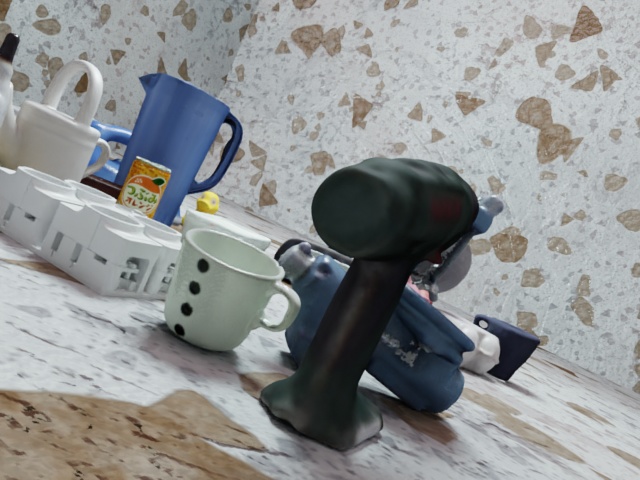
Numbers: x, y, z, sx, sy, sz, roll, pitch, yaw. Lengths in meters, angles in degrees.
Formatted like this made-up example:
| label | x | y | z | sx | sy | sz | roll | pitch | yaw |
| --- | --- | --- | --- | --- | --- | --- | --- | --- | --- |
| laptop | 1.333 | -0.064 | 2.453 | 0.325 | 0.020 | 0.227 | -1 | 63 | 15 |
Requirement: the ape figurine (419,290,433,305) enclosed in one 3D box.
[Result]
| label | x | y | z | sx | sy | sz | roll | pitch | yaw |
| --- | --- | --- | --- | --- | --- | --- | --- | --- | --- |
| ape figurine | 0.151 | 0.124 | 0.921 | 0.078 | 0.092 | 0.076 | 23 | 3 | -25 |

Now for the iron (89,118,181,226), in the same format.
| label | x | y | z | sx | sy | sz | roll | pitch | yaw |
| --- | --- | --- | --- | --- | --- | --- | --- | --- | --- |
| iron | -0.349 | -0.132 | 1.059 | 0.259 | 0.141 | 0.118 | 22 | 3 | -36 |

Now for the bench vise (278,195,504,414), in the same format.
| label | x | y | z | sx | sy | sz | roll | pitch | yaw |
| --- | --- | --- | --- | --- | --- | --- | --- | --- | --- |
| bench vise | 0.076 | 0.037 | 0.530 | 0.208 | 0.220 | 0.121 | 23 | 3 | -29 |

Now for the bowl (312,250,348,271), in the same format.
| label | x | y | z | sx | sy | sz | roll | pitch | yaw |
| --- | --- | --- | --- | --- | --- | --- | --- | --- | --- |
| bowl | 0.019 | 0.074 | 0.937 | 0.167 | 0.075 | 0.167 | 24 | 2 | -1 |

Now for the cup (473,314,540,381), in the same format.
| label | x | y | z | sx | sy | sz | roll | pitch | yaw |
| --- | --- | --- | --- | --- | --- | --- | --- | --- | --- |
| cup | 0.312 | 0.190 | 1.006 | 0.117 | 0.095 | 0.092 | 25 | 3 | 29 |

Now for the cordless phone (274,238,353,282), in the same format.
| label | x | y | z | sx | sy | sz | roll | pitch | yaw |
| --- | --- | --- | --- | --- | --- | --- | --- | --- | --- |
| cordless phone | 0.010 | 0.004 | 1.064 | 0.148 | 0.185 | 0.094 | 23 | 2 | -24 |

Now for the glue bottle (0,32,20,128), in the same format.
| label | x | y | z | sx | sy | sz | roll | pitch | yaw |
| --- | --- | --- | --- | --- | --- | --- | --- | --- | --- |
| glue bottle | -0.315 | -0.111 | 0.528 | 0.037 | 0.173 | 0.078 | 23 | 3 | -30 |

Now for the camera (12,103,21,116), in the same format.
| label | x | y | z | sx | sy | sz | roll | pitch | yaw |
| --- | --- | --- | --- | --- | --- | --- | --- | --- | --- |
| camera | -0.498 | -0.165 | 0.813 | 0.142 | 0.101 | 0.137 | 25 | 3 | 28 |

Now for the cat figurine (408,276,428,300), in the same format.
| label | x | y | z | sx | sy | sz | roll | pitch | yaw |
| --- | --- | --- | --- | --- | --- | --- | --- | --- | --- |
| cat figurine | 0.085 | 0.085 | 0.805 | 0.127 | 0.118 | 0.067 | 24 | 2 | 10 |

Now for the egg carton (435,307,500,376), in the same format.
| label | x | y | z | sx | sy | sz | roll | pitch | yaw |
| --- | --- | --- | --- | --- | --- | --- | --- | --- | --- |
| egg carton | 0.234 | 0.171 | 0.980 | 0.107 | 0.069 | 0.150 | 23 | 3 | -26 |

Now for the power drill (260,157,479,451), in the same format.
| label | x | y | z | sx | sy | sz | roll | pitch | yaw |
| --- | --- | --- | --- | --- | --- | --- | --- | --- | --- |
| power drill | 0.045 | 0.035 | 0.419 | 0.075 | 0.208 | 0.230 | 25 | 2 | 24 |

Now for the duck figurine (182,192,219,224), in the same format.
| label | x | y | z | sx | sy | sz | roll | pitch | yaw |
| --- | --- | --- | --- | --- | --- | --- | --- | --- | --- |
| duck figurine | -0.240 | -0.059 | 1.205 | 0.077 | 0.086 | 0.104 | 24 | 2 | 4 |

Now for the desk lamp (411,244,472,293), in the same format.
| label | x | y | z | sx | sy | sz | roll | pitch | yaw |
| --- | --- | --- | --- | --- | --- | --- | --- | --- | --- |
| desk lamp | 0.170 | 0.059 | 1.068 | 0.118 | 0.213 | 0.203 | 23 | 2 | -18 |

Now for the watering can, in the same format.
| label | x | y | z | sx | sy | sz | roll | pitch | yaw |
| --- | --- | --- | --- | --- | --- | --- | --- | --- | --- |
| watering can | -0.345 | -0.145 | 0.743 | 0.100 | 0.194 | 0.173 | 24 | 2 | 11 |
